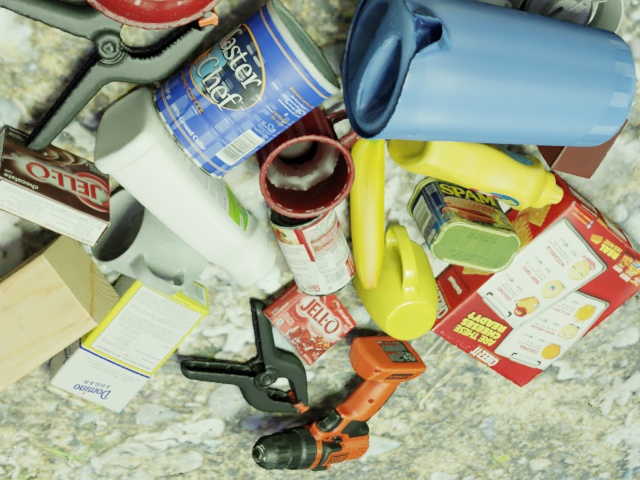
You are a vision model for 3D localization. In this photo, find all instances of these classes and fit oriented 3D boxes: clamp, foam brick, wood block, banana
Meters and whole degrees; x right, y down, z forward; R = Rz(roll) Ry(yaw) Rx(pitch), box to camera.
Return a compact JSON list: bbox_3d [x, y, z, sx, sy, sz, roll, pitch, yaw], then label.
[{"bbox_3d":[-0.197,-0.183,0.949,0.210,0.036,0.164,-21,124,-1],"label":"clamp"},{"bbox_3d":[-0.078,0.154,1.224,0.120,0.039,0.171,-31,125,4],"label":"clamp"},{"bbox_3d":[0.269,-0.112,1.105,0.052,0.051,0.078,14,121,-24],"label":"foam brick"},{"bbox_3d":[-0.317,0.091,1.075,0.206,0.090,0.090,-33,101,12],"label":"wood block"},{"bbox_3d":[0.047,-0.043,1.092,0.037,0.069,0.198,3,127,7],"label":"banana"}]

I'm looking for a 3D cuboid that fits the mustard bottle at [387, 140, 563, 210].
[{"bbox_3d":[0.168,-0.073,1.081,0.191,0.096,0.058,17,97,-25],"label":"mustard bottle"}]

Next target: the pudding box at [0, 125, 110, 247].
[{"bbox_3d":[-0.253,-0.050,1.001,0.113,0.090,0.039,22,119,-26],"label":"pudding box"}]

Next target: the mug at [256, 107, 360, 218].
[{"bbox_3d":[-0.010,-0.088,1.036,0.117,0.081,0.093,-35,126,13],"label":"mug"}]

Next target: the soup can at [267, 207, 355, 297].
[{"bbox_3d":[-0.007,0.001,1.112,0.068,0.068,0.102,-20,128,2],"label":"soup can"}]

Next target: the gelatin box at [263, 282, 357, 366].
[{"bbox_3d":[-0.011,0.086,1.185,0.073,0.030,0.089,-41,128,-6],"label":"gelatin box"}]

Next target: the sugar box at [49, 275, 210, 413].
[{"bbox_3d":[-0.207,0.105,1.156,0.093,0.048,0.176,31,118,-29],"label":"sugar box"}]

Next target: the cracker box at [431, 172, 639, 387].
[{"bbox_3d":[0.245,0.049,1.206,0.164,0.072,0.214,33,114,-30],"label":"cracker box"}]

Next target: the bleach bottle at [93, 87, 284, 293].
[{"bbox_3d":[-0.115,-0.029,1.041,0.068,0.102,0.250,-28,126,17],"label":"bleach bottle"}]

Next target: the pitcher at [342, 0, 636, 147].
[{"bbox_3d":[0.146,-0.144,0.947,0.242,0.149,0.145,4,123,-22],"label":"pitcher"}]

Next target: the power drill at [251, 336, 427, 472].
[{"bbox_3d":[0.024,0.194,1.237,0.184,0.057,0.188,3,131,-50],"label":"power drill"}]

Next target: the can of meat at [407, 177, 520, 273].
[{"bbox_3d":[0.153,-0.015,1.128,0.102,0.084,0.057,13,122,-22],"label":"can of meat"}]

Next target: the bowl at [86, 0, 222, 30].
[{"bbox_3d":[-0.135,-0.249,0.884,0.162,0.055,0.162,-5,115,-12],"label":"bowl"}]

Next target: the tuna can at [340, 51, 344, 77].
[{"bbox_3d":[0.064,-0.164,1.028,0.086,0.034,0.086,-6,127,-9],"label":"tuna can"}]

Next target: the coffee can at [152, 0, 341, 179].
[{"bbox_3d":[-0.067,-0.137,0.974,0.140,0.103,0.102,-35,126,13],"label":"coffee can"}]

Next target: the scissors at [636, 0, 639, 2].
[{"bbox_3d":[0.254,-0.309,0.969,0.096,0.016,0.201,-45,105,-31],"label":"scissors"}]
